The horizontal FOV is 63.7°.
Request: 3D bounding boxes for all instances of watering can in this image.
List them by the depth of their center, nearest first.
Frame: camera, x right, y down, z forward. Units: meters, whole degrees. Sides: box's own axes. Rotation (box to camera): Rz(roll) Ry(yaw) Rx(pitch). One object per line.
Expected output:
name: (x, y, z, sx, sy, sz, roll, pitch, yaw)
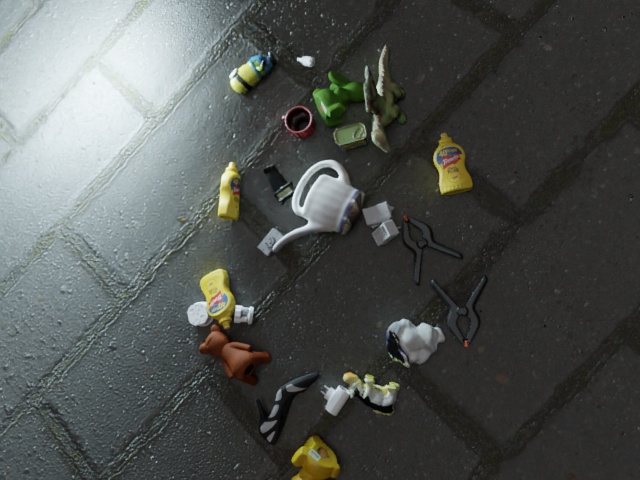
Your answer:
watering can: (0.005, -0.082, 1.631, 0.225, 0.103, 0.349, 25, 86, 16)

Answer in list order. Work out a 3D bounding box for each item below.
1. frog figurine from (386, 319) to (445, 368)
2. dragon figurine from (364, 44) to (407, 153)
frog figurine: (0.278, 0.292, 1.513, 0.161, 0.120, 0.139, -21, 63, -27)
dragon figurine: (0.188, -0.459, 1.593, 0.122, 0.241, 0.414, -7, 81, 18)
